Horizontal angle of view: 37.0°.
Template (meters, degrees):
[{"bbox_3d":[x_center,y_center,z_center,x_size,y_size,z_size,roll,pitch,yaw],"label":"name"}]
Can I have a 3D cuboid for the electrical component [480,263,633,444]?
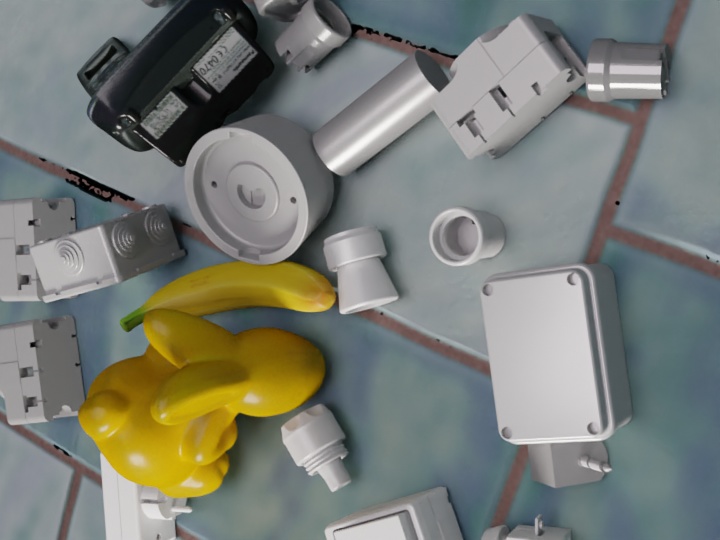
[{"bbox_3d":[0.128,0.054,0.706,0.078,0.057,0.113,-8,88,31],"label":"electrical component"}]

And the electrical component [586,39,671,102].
[{"bbox_3d":[0.171,-0.126,0.682,0.046,0.040,0.040,6,96,25],"label":"electrical component"}]

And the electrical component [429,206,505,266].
[{"bbox_3d":[0.075,-0.024,0.740,0.040,0.046,0.040,2,94,31],"label":"electrical component"}]

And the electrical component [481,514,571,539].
[{"bbox_3d":[0.112,0.199,0.731,0.055,0.048,0.066,0,93,23],"label":"electrical component"}]

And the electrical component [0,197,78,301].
[{"bbox_3d":[-0.290,-0.018,0.957,0.056,0.050,0.089,-2,92,31],"label":"electrical component"}]

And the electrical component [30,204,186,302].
[{"bbox_3d":[-0.207,-0.016,0.880,0.100,0.100,0.048,-13,99,31],"label":"electrical component"}]

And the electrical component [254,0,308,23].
[{"bbox_3d":[-0.040,-0.234,0.793,0.095,0.054,0.059,-28,78,29],"label":"electrical component"}]

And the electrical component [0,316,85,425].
[{"bbox_3d":[-0.288,0.090,0.961,0.056,0.050,0.089,-10,87,31],"label":"electrical component"}]

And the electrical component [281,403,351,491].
[{"bbox_3d":[-0.029,0.136,0.813,0.043,0.043,0.062,-39,75,27],"label":"electrical component"}]

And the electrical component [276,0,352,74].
[{"bbox_3d":[-0.036,-0.175,0.803,0.046,0.040,0.040,-39,73,32],"label":"electrical component"}]

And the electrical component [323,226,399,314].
[{"bbox_3d":[0.000,0.000,0.787,0.045,0.045,0.055,-19,82,30],"label":"electrical component"}]

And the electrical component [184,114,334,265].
[{"bbox_3d":[-0.071,-0.065,0.811,0.108,0.060,0.108,14,121,24],"label":"electrical component"}]

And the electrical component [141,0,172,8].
[{"bbox_3d":[-0.151,-0.240,0.866,0.062,0.048,0.048,-8,89,24],"label":"electrical component"}]

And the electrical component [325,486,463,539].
[{"bbox_3d":[0.020,0.202,0.776,0.096,0.061,0.061,-23,81,30],"label":"electrical component"}]

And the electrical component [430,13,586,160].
[{"bbox_3d":[0.097,-0.124,0.716,0.089,0.050,0.055,-42,72,30],"label":"electrical component"}]

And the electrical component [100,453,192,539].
[{"bbox_3d":[-0.171,0.189,0.899,0.076,0.047,0.083,-4,90,30],"label":"electrical component"}]
